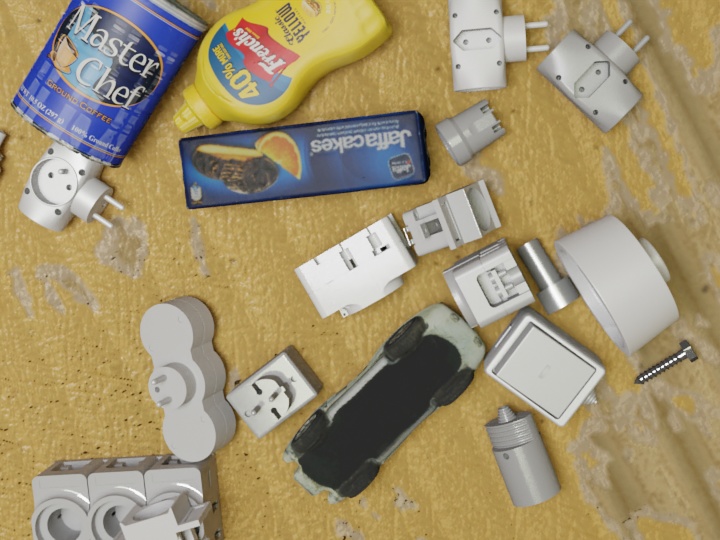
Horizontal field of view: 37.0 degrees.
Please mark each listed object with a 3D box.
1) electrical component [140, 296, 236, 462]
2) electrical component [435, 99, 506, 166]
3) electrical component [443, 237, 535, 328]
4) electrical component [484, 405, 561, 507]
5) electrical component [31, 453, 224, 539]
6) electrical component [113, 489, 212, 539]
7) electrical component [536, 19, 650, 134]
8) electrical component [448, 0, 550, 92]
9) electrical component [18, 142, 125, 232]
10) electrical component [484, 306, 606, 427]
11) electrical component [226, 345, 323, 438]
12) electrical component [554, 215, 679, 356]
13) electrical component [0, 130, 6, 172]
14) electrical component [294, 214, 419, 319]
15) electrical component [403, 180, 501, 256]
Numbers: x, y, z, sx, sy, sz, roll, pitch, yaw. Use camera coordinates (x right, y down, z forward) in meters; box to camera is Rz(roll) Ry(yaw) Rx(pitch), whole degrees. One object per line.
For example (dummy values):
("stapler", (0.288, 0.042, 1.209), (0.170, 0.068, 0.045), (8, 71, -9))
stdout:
("electrical component", (-0.154, 0.096, 0.911), (0.052, 0.074, 0.138), (-10, 95, 23))
("electrical component", (0.091, -0.114, 0.884), (0.046, 0.040, 0.040), (-32, 92, 3))
("electrical component", (0.104, 0.011, 0.869), (0.056, 0.089, 0.050), (-27, 93, 8))
("electrical component", (0.135, 0.153, 0.905), (0.043, 0.043, 0.081), (-21, 93, 8))
("electrical component", (-0.202, 0.214, 0.941), (0.150, 0.062, 0.089), (-4, 96, 7))
("electrical component", (-0.160, 0.222, 0.883), (0.081, 0.042, 0.063), (-18, 96, 9))
("electrical component", (0.197, -0.165, 0.863), (0.077, 0.043, 0.079), (43, 98, 0))
("electrical component", (0.113, -0.186, 0.870), (0.079, 0.043, 0.077), (-4, 96, 7))
("electrical component", (-0.240, -0.066, 0.923), (0.079, 0.044, 0.077), (34, 99, 2))
("electrical component", (0.157, 0.083, 0.886), (0.096, 0.061, 0.061), (36, 99, 2))
("electrical component", (-0.075, 0.106, 0.907), (0.066, 0.077, 0.047), (-38, 91, 9))
("electrical component", (0.209, 0.007, 0.851), (0.060, 0.108, 0.108), (-32, 92, 3))
("electrical component", (-0.328, -0.094, 0.935), (0.035, 0.035, 0.061), (32, 96, 2))
("electrical component", (0.000, 0.000, 0.900), (0.089, 0.050, 0.055), (-30, 92, 9))
("electrical component", (0.073, -0.041, 0.879), (0.064, 0.081, 0.042), (-18, 94, 31))
